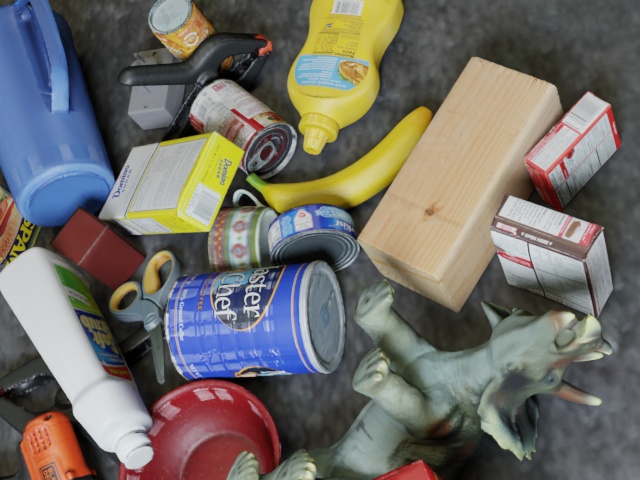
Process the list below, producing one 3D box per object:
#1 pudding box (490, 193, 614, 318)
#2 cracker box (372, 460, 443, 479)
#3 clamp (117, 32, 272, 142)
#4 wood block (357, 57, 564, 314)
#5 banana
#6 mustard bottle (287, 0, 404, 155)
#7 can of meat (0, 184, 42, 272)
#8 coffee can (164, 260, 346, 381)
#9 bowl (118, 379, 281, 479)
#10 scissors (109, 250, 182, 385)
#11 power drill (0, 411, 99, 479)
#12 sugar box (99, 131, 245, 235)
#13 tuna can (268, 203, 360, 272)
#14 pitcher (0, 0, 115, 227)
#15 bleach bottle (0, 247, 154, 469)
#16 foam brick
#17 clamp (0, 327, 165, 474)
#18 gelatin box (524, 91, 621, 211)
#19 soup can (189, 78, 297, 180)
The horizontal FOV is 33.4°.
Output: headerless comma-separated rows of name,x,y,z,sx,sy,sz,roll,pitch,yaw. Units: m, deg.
pudding box,0.198,0.015,0.907,0.090,0.113,0.039,21,72,29
cracker box,0.106,0.264,0.764,0.072,0.213,0.164,-28,58,7
clamp,-0.126,-0.163,1.154,0.171,0.120,0.039,-25,49,-14
wood block,0.134,-0.052,0.981,0.091,0.090,0.206,27,78,30
banana,0.026,-0.067,1.054,0.198,0.037,0.069,-20,92,7
mustard bottle,0.018,-0.176,1.108,0.096,0.058,0.191,10,70,21
can of meat,-0.361,-0.008,1.171,0.058,0.084,0.102,8,69,25
coffee can,-0.059,0.076,0.991,0.140,0.102,0.103,-6,63,20
bowl,-0.100,0.211,0.971,0.162,0.055,0.162,-10,63,19
scissors,-0.176,0.084,1.045,0.096,0.016,0.201,-27,33,21
power drill,-0.285,0.279,1.006,0.188,0.057,0.184,-27,73,11
sugar box,-0.154,-0.054,1.087,0.177,0.048,0.093,-2,60,56
tuna can,-0.007,0.001,1.016,0.086,0.086,0.034,-18,58,14
pitcher,-0.309,-0.144,1.184,0.145,0.149,0.243,-30,61,7
bleach bottle,-0.218,0.116,1.004,0.068,0.102,0.251,-41,54,0
foam brick,-0.231,0.010,1.111,0.053,0.078,0.051,29,80,33
clamp,-0.239,0.148,1.072,0.210,0.036,0.164,3,65,21
gelatin box,0.228,-0.079,0.964,0.089,0.073,0.030,-47,56,-3
soup can,-0.082,-0.117,1.116,0.068,0.068,0.102,-47,57,-4
